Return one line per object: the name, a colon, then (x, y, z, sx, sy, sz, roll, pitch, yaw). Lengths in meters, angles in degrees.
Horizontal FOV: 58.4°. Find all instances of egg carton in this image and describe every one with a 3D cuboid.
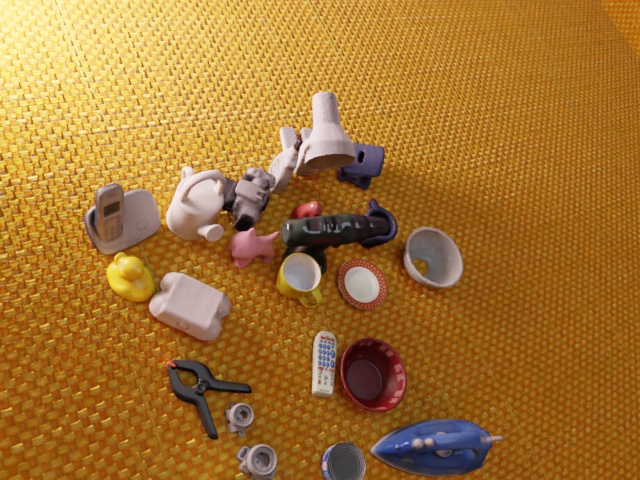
egg carton: (-0.258, 0.134, 1.146, 0.150, 0.069, 0.107, 27, 56, -11)

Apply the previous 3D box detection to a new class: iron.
iron: (0.248, 0.428, 1.193, 0.259, 0.141, 0.118, 5, 62, -24)

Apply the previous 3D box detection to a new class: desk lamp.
desk lamp: (-0.008, -0.240, 1.380, 0.118, 0.213, 0.203, -1, 65, -26)

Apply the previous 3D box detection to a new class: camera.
camera: (-0.183, -0.112, 1.295, 0.137, 0.100, 0.143, 26, 56, -11)

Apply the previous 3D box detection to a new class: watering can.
watering can: (-0.246, -0.078, 1.188, 0.173, 0.193, 0.101, 48, 54, 4)

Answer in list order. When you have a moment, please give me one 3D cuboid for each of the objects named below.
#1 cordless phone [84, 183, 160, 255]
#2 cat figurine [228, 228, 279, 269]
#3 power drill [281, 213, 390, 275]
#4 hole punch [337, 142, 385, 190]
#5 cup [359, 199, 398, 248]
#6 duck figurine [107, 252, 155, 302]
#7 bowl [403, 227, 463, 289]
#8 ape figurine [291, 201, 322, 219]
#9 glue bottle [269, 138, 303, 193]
cordless phone: (-0.379, -0.060, 1.119, 0.148, 0.184, 0.094, -34, 82, -35)
cat figurine: (-0.146, 0.010, 1.238, 0.128, 0.117, 0.067, -16, 72, -32)
power drill: (0.012, 0.005, 1.262, 0.230, 0.208, 0.075, 0, 64, -26)
hole punch: (0.107, -0.201, 1.491, 0.101, 0.091, 0.109, 23, 56, -14)
cup: (0.127, -0.032, 1.409, 0.092, 0.094, 0.117, -3, 66, -27)
duck figurine: (-0.365, 0.068, 1.119, 0.104, 0.086, 0.078, 44, 54, 1)
bowl: (0.273, 0.055, 1.446, 0.168, 0.074, 0.167, 12, 60, -20)
ape figurine: (-0.024, -0.058, 1.350, 0.078, 0.092, 0.076, -28, 79, -34)
glue bottle: (-0.076, -0.182, 1.340, 0.037, 0.173, 0.078, 6, 62, -23)
